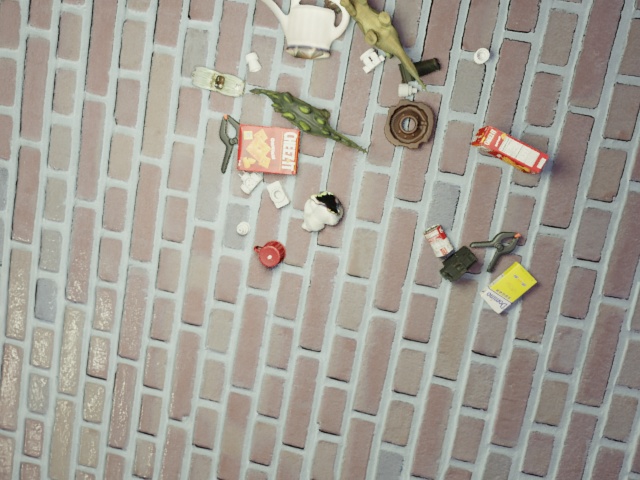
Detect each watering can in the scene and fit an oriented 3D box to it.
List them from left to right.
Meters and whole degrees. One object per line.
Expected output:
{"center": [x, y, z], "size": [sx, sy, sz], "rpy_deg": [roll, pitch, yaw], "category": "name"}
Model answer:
{"center": [-0.073, -0.739, 1.766], "size": [0.348, 0.105, 0.222], "rpy_deg": [9, 100, 10], "category": "watering can"}

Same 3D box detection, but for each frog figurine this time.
{"center": [0.006, -0.093, 1.855], "size": [0.137, 0.126, 0.156], "rpy_deg": [22, 137, -5], "category": "frog figurine"}
